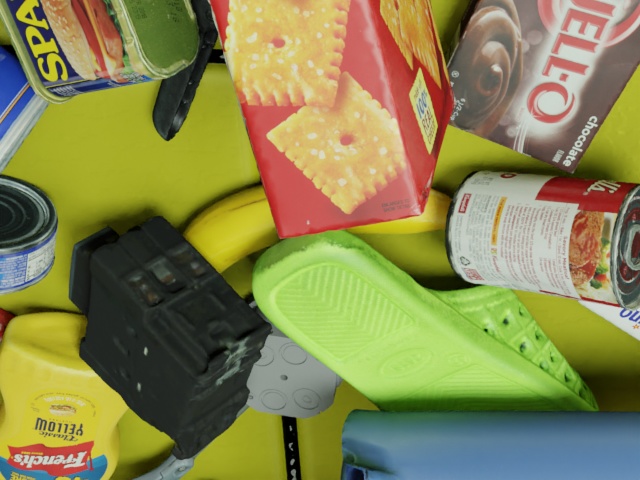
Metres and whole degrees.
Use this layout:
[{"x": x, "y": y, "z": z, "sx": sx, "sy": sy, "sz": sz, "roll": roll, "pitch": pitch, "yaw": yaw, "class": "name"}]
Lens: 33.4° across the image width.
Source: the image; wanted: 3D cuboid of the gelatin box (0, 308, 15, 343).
[{"x": -0.268, "y": 0.072, "z": 0.757, "sx": 0.073, "sy": 0.030, "sz": 0.089, "roll": 32, "pitch": 124, "yaw": -12, "class": "gelatin box"}]

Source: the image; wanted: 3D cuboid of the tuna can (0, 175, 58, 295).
[{"x": -0.206, "y": -0.005, "z": 0.659, "sx": 0.086, "sy": 0.086, "sz": 0.034, "roll": 16, "pitch": 124, "yaw": -1, "class": "tuna can"}]

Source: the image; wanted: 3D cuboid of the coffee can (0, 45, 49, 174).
[{"x": -0.234, "y": -0.087, "z": 0.597, "sx": 0.140, "sy": 0.102, "sz": 0.103, "roll": 35, "pitch": 123, "yaw": -14, "class": "coffee can"}]

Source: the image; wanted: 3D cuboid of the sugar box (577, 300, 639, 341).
[{"x": 0.236, "y": -0.008, "z": 0.601, "sx": 0.093, "sy": 0.048, "sz": 0.176, "roll": 32, "pitch": 128, "yaw": -11, "class": "sugar box"}]

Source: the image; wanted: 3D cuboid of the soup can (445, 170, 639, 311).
[{"x": 0.129, "y": -0.002, "z": 0.589, "sx": 0.102, "sy": 0.068, "sz": 0.068, "roll": 9, "pitch": 130, "yaw": 38, "class": "soup can"}]

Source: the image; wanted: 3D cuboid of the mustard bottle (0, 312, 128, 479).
[{"x": -0.191, "y": 0.139, "z": 0.772, "sx": 0.096, "sy": 0.058, "sz": 0.192, "roll": 10, "pitch": 127, "yaw": -14, "class": "mustard bottle"}]

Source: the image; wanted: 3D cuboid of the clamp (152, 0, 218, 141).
[{"x": -0.059, "y": -0.123, "z": 0.581, "sx": 0.120, "sy": 0.039, "sz": 0.171, "roll": -7, "pitch": 117, "yaw": 21, "class": "clamp"}]

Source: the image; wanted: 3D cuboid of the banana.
[{"x": -0.017, "y": -0.008, "z": 0.655, "sx": 0.198, "sy": 0.037, "sz": 0.069, "roll": -18, "pitch": 137, "yaw": 23, "class": "banana"}]

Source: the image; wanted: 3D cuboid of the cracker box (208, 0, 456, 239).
[{"x": 0.002, "y": -0.131, "z": 0.463, "sx": 0.072, "sy": 0.164, "sz": 0.214, "roll": -9, "pitch": 111, "yaw": 15, "class": "cracker box"}]

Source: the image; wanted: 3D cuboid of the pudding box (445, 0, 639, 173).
[{"x": 0.118, "y": -0.102, "z": 0.561, "sx": 0.090, "sy": 0.039, "sz": 0.114, "roll": 21, "pitch": 126, "yaw": -5, "class": "pudding box"}]

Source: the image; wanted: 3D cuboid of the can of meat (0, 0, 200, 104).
[{"x": -0.118, "y": -0.127, "z": 0.556, "sx": 0.084, "sy": 0.057, "sz": 0.102, "roll": -3, "pitch": 117, "yaw": 35, "class": "can of meat"}]

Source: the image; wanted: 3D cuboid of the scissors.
[{"x": -0.122, "y": 0.169, "z": 0.781, "sx": 0.096, "sy": 0.016, "sz": 0.202, "roll": 1, "pitch": 138, "yaw": -40, "class": "scissors"}]

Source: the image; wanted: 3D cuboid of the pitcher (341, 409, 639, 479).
[{"x": 0.137, "y": 0.163, "z": 0.621, "sx": 0.243, "sy": 0.149, "sz": 0.145, "roll": -5, "pitch": 105, "yaw": 13, "class": "pitcher"}]
